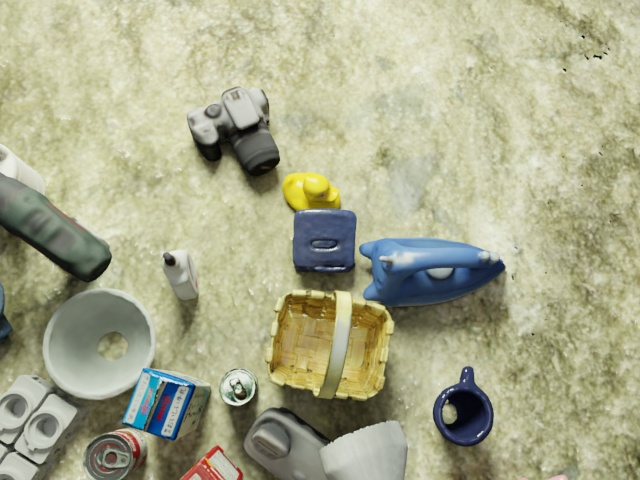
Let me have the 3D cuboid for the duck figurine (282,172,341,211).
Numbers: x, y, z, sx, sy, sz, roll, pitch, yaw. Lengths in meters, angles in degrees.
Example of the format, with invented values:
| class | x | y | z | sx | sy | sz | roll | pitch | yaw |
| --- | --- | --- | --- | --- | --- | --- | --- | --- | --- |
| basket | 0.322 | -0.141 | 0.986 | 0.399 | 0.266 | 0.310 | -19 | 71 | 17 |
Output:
| class | x | y | z | sx | sy | sz | roll | pitch | yaw |
| --- | --- | --- | --- | --- | --- | --- | --- | --- | --- |
| duck figurine | -0.013 | -0.086 | 0.967 | 0.104 | 0.086 | 0.077 | 23 | 76 | 2 |

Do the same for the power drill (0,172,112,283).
| class | x | y | z | sx | sy | sz | roll | pitch | yaw |
| --- | --- | --- | --- | --- | --- | --- | --- | --- | --- |
| power drill | -0.403 | -0.014 | 0.857 | 0.229 | 0.208 | 0.076 | 35 | 77 | 4 |

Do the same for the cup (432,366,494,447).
| class | x | y | z | sx | sy | sz | roll | pitch | yaw |
| --- | --- | --- | --- | --- | --- | --- | --- | --- | --- |
| cup | 0.215 | 0.258 | 0.898 | 0.091 | 0.095 | 0.118 | 10 | 76 | -2 |

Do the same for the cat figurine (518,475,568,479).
| class | x | y | z | sx | sy | sz | roll | pitch | yaw |
| --- | --- | --- | --- | --- | --- | --- | --- | --- | --- |
| cat figurine | 0.320 | 0.406 | 0.859 | 0.128 | 0.117 | 0.067 | -30 | 80 | -10 |

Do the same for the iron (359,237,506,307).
| class | x | y | z | sx | sy | sz | roll | pitch | yaw |
| --- | --- | --- | --- | --- | --- | --- | --- | --- | --- |
| iron | 0.198 | 0.038 | 0.925 | 0.258 | 0.141 | 0.118 | -4 | 77 | -5 |

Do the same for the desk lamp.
| class | x | y | z | sx | sy | sz | roll | pitch | yaw |
| --- | --- | --- | --- | --- | --- | --- | --- | --- | --- |
| desk lamp | 0.077 | 0.357 | 0.803 | 0.118 | 0.213 | 0.203 | -17 | 78 | -8 |

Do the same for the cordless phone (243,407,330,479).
| class | x | y | z | sx | sy | sz | roll | pitch | yaw |
| --- | --- | --- | --- | --- | --- | --- | --- | --- | --- |
| cordless phone | -0.038 | 0.309 | 0.820 | 0.147 | 0.185 | 0.094 | 31 | 76 | 4 |

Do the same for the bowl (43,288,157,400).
| class | x | y | z | sx | sy | sz | roll | pitch | yaw |
| --- | --- | --- | --- | --- | --- | --- | --- | --- | --- |
| bowl | -0.332 | 0.162 | 0.889 | 0.167 | 0.074 | 0.167 | 1 | 77 | -4 |

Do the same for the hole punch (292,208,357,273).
| class | x | y | z | sx | sy | sz | roll | pitch | yaw |
| --- | --- | --- | --- | --- | --- | --- | --- | --- | --- |
| hole punch | 0.009 | 0.003 | 0.945 | 0.108 | 0.091 | 0.101 | 1 | 76 | -4 |

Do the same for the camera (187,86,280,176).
| class | x | y | z | sx | sy | sz | roll | pitch | yaw |
| --- | --- | --- | --- | --- | --- | --- | --- | --- | --- |
| camera | -0.137 | -0.177 | 0.972 | 0.143 | 0.101 | 0.137 | -25 | 80 | -10 |

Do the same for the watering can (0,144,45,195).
| class | x | y | z | sx | sy | sz | roll | pitch | yaw |
| --- | --- | --- | --- | --- | --- | --- | --- | --- | --- |
| watering can | -0.502 | -0.097 | 0.877 | 0.173 | 0.194 | 0.101 | 26 | 76 | 2 |

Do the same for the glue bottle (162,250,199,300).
| class | x | y | z | sx | sy | sz | roll | pitch | yaw |
| --- | --- | --- | --- | --- | --- | --- | --- | --- | --- |
| glue bottle | -0.217 | 0.044 | 0.875 | 0.037 | 0.173 | 0.078 | -16 | 78 | -7 |

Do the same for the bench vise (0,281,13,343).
| class | x | y | z | sx | sy | sz | roll | pitch | yaw |
| --- | --- | --- | --- | --- | --- | --- | --- | --- | --- |
| bench vise | -0.552 | 0.059 | 0.822 | 0.207 | 0.219 | 0.121 | 42 | 77 | 6 |
